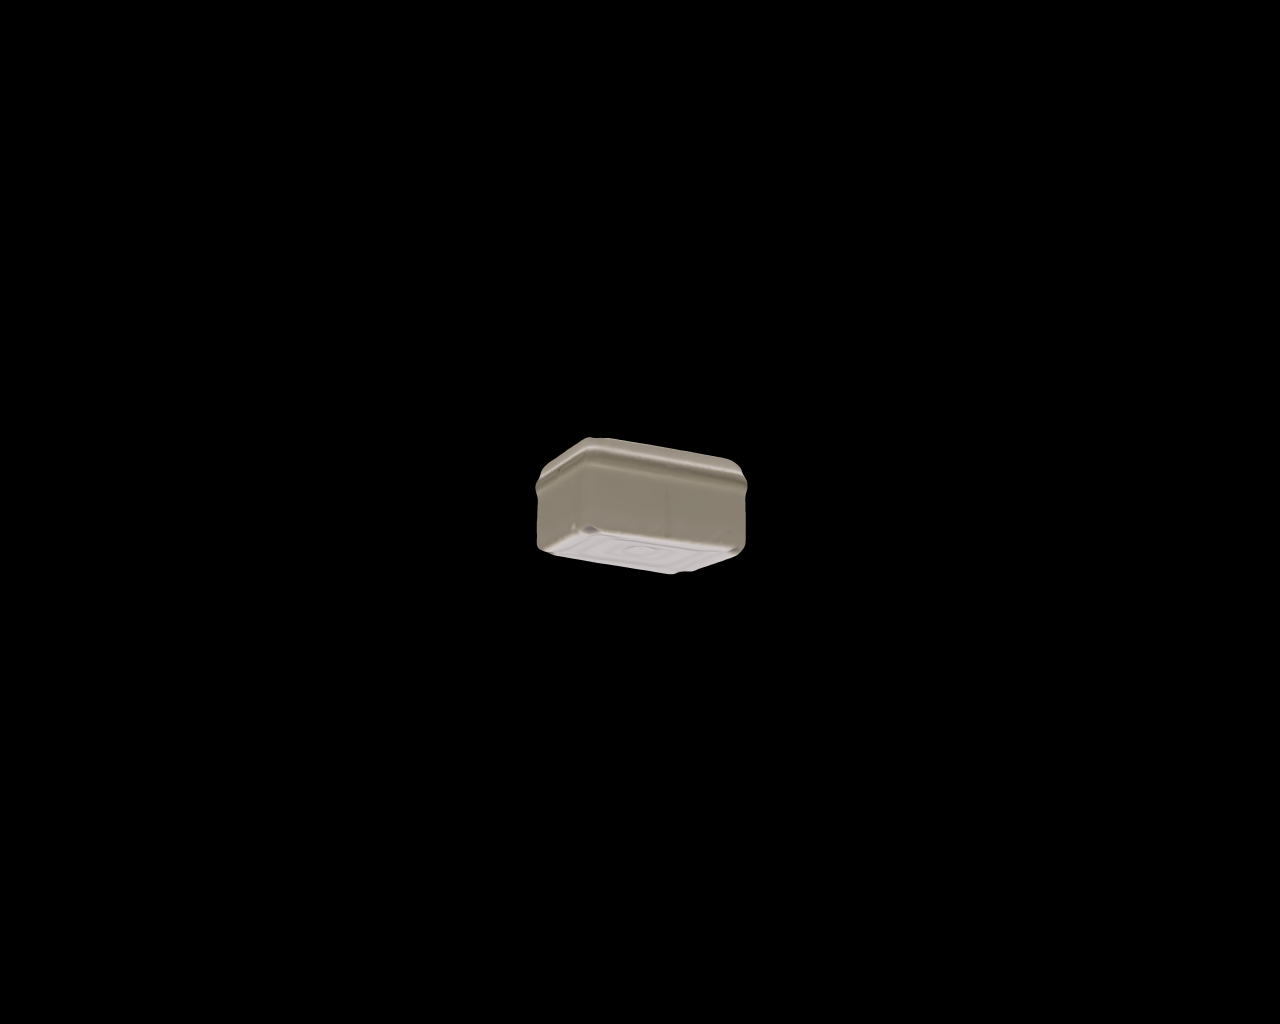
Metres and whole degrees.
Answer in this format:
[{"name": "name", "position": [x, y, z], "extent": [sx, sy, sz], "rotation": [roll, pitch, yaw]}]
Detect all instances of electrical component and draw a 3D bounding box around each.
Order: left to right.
[{"name": "electrical component", "position": [0.001, -0.003, 0.650], "extent": [0.113, 0.057, 0.078], "rotation": [9, -19, -29]}]
